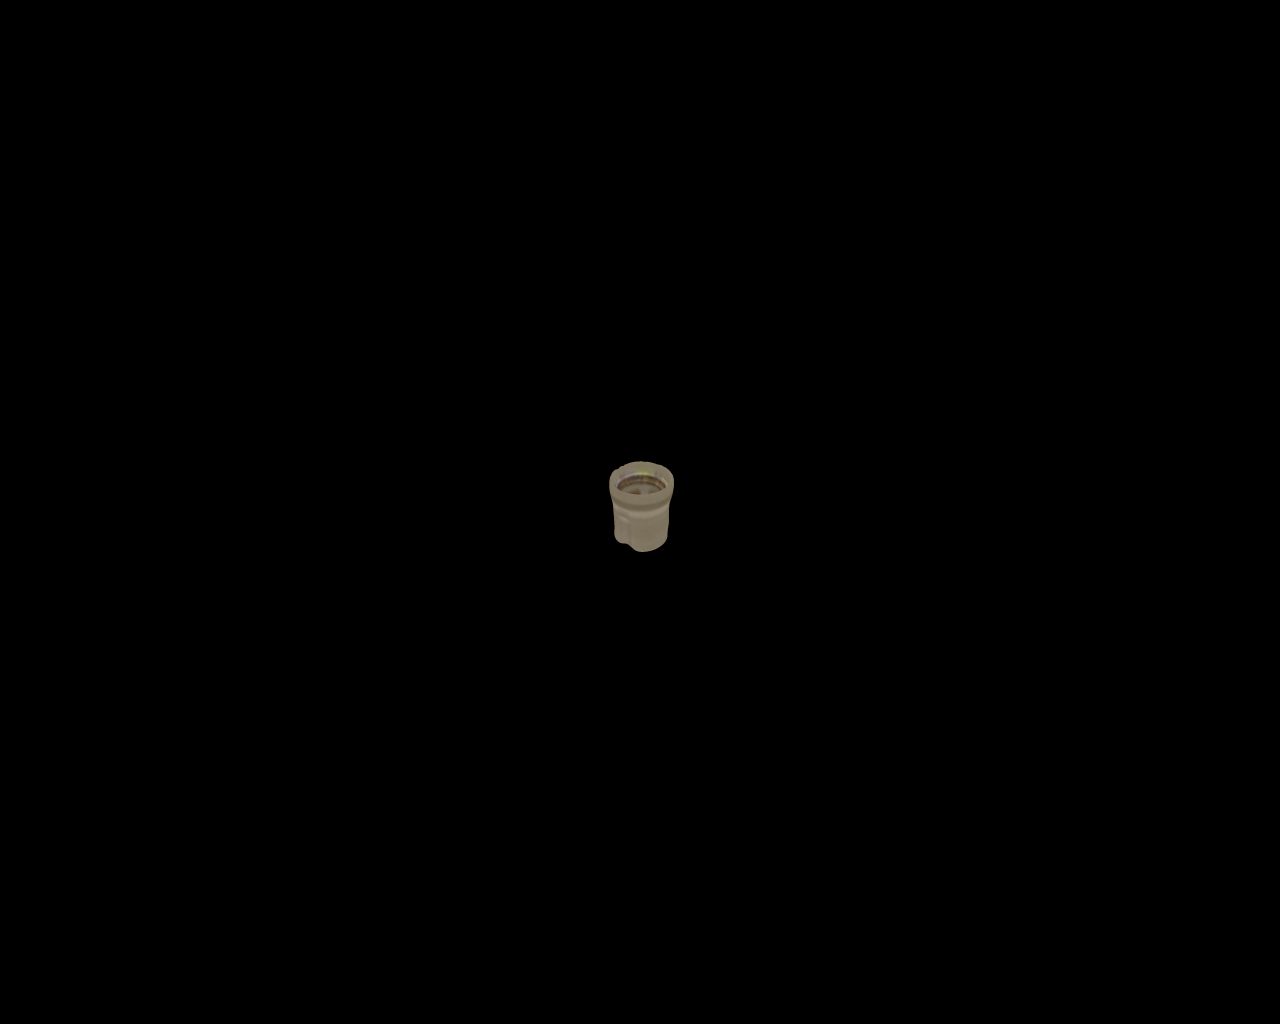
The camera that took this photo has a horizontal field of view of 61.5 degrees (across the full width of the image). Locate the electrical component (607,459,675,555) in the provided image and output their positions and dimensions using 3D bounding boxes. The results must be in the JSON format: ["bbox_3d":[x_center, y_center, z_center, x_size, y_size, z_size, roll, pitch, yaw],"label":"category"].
[{"bbox_3d":[0.001,-0.003,0.650,0.040,0.046,0.040,0,34,0],"label":"electrical component"}]
